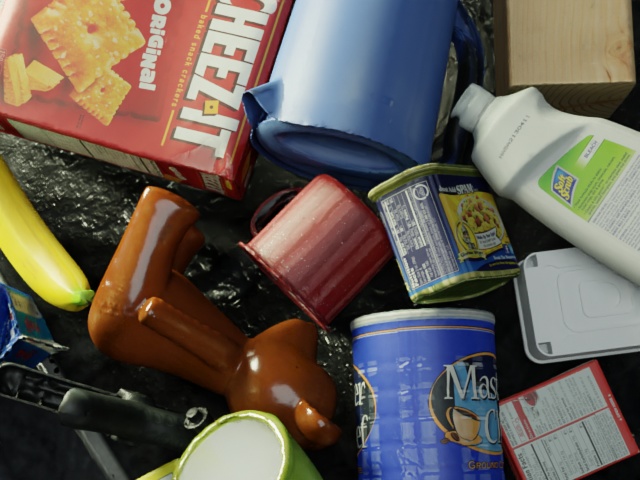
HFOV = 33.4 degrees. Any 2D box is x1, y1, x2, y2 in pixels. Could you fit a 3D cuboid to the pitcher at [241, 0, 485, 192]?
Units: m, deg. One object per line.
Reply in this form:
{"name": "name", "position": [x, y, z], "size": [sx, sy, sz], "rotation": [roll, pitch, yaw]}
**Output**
{"name": "pitcher", "position": [0.049, -0.161, 0.799], "size": [0.145, 0.149, 0.243], "rotation": [10, 77, 19]}

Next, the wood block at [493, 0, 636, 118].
{"name": "wood block", "position": [0.180, -0.203, 0.811], "size": [0.091, 0.090, 0.206], "rotation": [-1, 80, 3]}

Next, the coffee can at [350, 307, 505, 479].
{"name": "coffee can", "position": [0.075, 0.124, 0.744], "size": [0.103, 0.103, 0.140], "rotation": [-3, 77, 2]}

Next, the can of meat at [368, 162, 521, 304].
{"name": "can of meat", "position": [0.091, -0.004, 0.748], "size": [0.058, 0.101, 0.084], "rotation": [-28, 74, 34]}

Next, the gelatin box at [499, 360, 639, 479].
{"name": "gelatin box", "position": [0.175, 0.138, 0.777], "size": [0.089, 0.030, 0.073], "rotation": [-23, 80, -2]}

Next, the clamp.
{"name": "clamp", "position": [-0.144, 0.122, 0.752], "size": [0.120, 0.171, 0.039], "rotation": [17, 81, 43]}

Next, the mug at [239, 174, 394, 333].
{"name": "mug", "position": [-0.005, 0.001, 0.785], "size": [0.081, 0.093, 0.117], "rotation": [-46, 48, -5]}

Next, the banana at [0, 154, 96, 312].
{"name": "banana", "position": [-0.224, -0.013, 0.808], "size": [0.037, 0.070, 0.198], "rotation": [-26, 66, -38]}

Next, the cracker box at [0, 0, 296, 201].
{"name": "cracker box", "position": [-0.140, -0.141, 0.824], "size": [0.214, 0.072, 0.164], "rotation": [16, 81, 5]}

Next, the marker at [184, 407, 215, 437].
{"name": "marker", "position": [-0.059, 0.160, 0.751], "size": [0.020, 0.020, 0.121], "rotation": [-34, 121, -4]}

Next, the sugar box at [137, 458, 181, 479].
{"name": "sugar box", "position": [-0.147, 0.232, 0.746], "size": [0.176, 0.048, 0.093], "rotation": [-29, 73, 13]}

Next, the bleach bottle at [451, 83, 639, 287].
{"name": "bleach bottle", "position": [0.207, -0.036, 0.731], "size": [0.251, 0.068, 0.102], "rotation": [34, 87, 10]}
